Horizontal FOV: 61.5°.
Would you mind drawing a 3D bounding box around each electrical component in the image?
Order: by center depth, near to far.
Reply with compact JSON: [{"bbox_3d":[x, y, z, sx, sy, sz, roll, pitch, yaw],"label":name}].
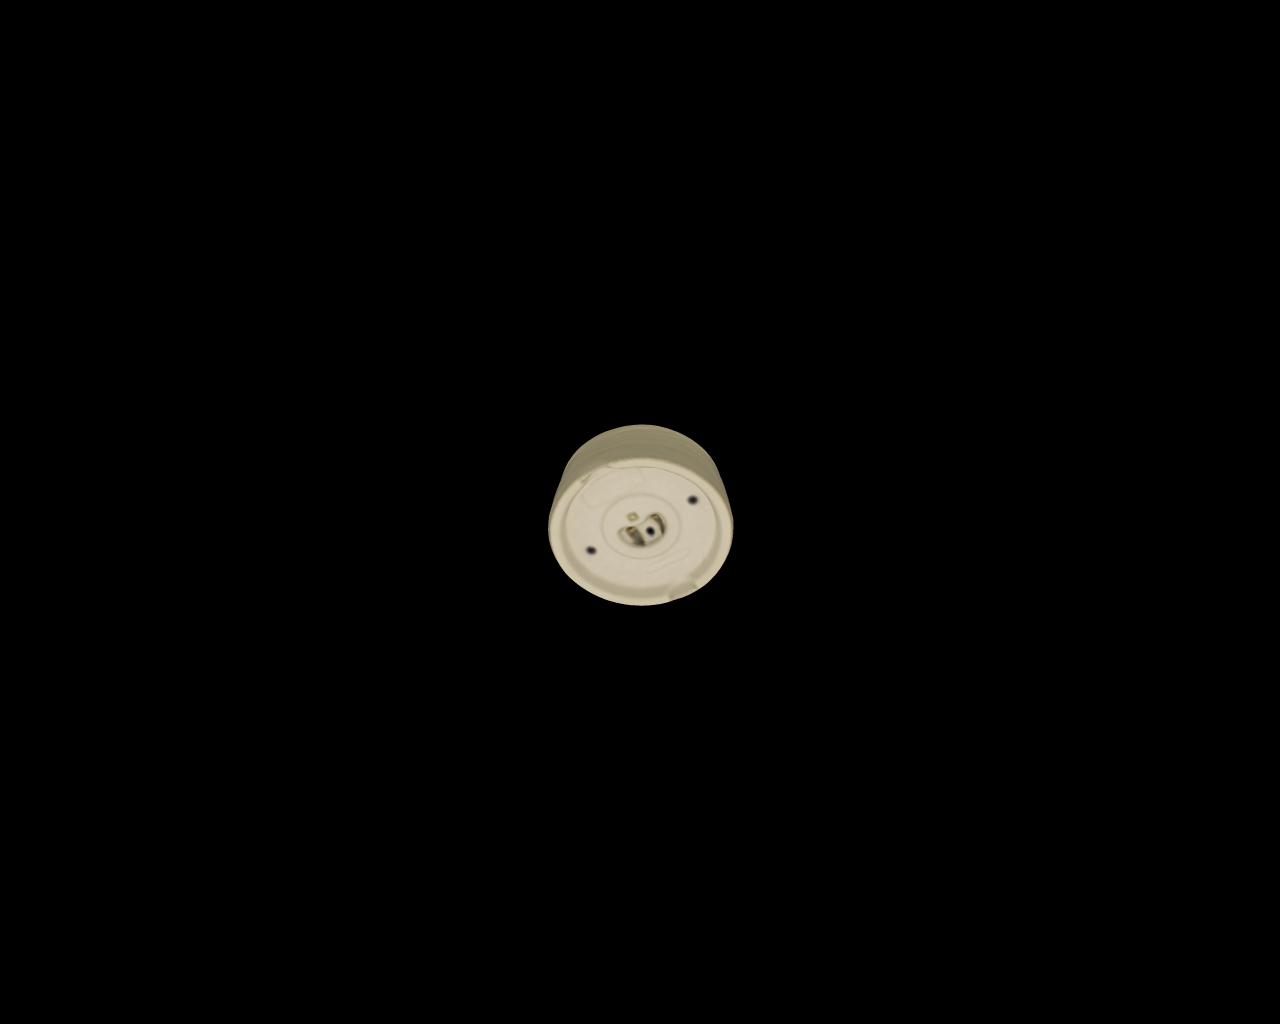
[{"bbox_3d":[0.001,-0.003,0.650,0.108,0.108,0.060,0,34,0],"label":"electrical component"}]
